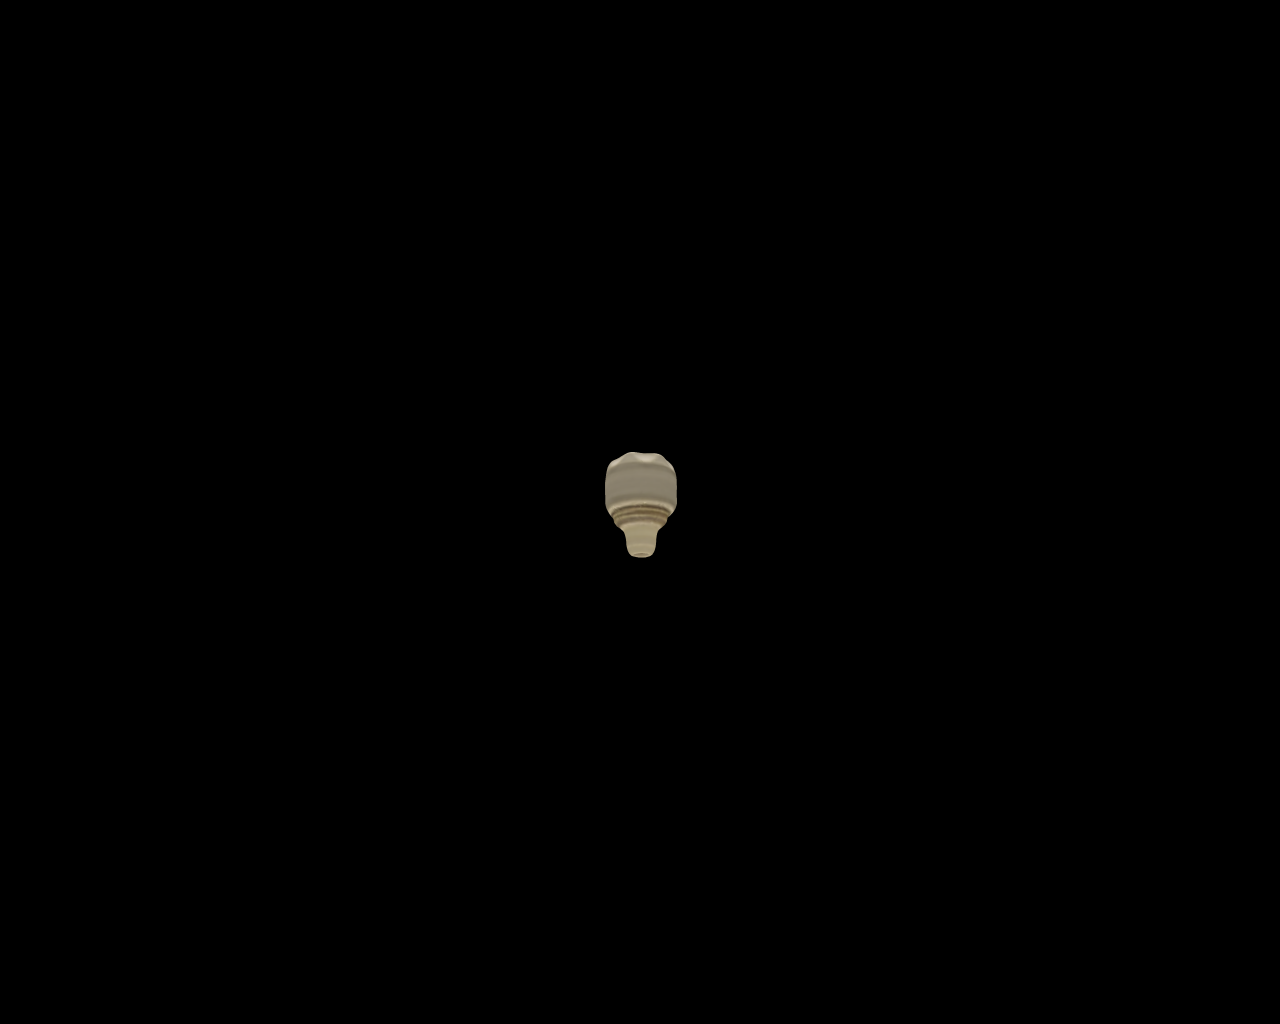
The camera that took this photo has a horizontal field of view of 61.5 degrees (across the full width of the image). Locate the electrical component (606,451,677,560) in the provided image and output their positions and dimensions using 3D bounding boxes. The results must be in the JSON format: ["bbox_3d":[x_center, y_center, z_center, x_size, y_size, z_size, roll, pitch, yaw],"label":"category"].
[{"bbox_3d":[0.001,-0.003,0.650,0.043,0.062,0.043,0,-18,0],"label":"electrical component"}]
